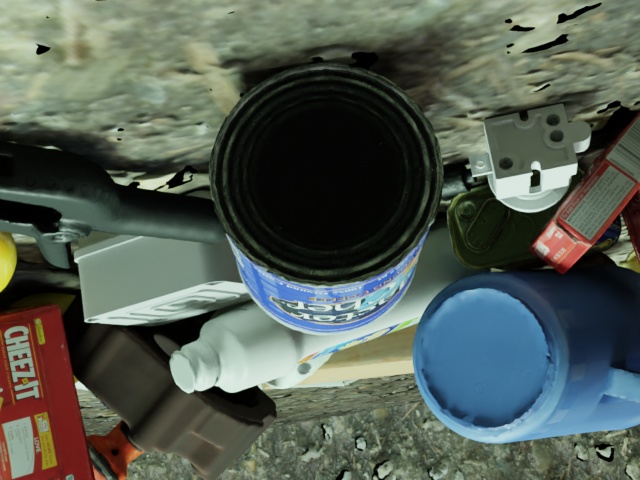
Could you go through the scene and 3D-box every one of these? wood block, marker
[{"bbox_3d":[0.051,0.074,0.962,0.205,0.090,0.091,-2,165,-26],"label":"wood block"},{"bbox_3d":[0.043,-0.026,0.688,0.121,0.020,0.020,-16,166,25],"label":"marker"}]

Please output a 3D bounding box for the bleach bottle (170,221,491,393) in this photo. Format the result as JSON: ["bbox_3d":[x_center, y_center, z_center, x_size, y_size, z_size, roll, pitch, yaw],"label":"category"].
[{"bbox_3d":[0.003,0.053,0.750,0.250,0.068,0.103,-19,175,-37],"label":"bleach bottle"}]

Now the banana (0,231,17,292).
[{"bbox_3d":[-0.232,0.024,0.662,0.198,0.037,0.069,-21,164,42],"label":"banana"}]

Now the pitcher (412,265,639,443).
[{"bbox_3d":[0.175,0.082,0.758,0.149,0.145,0.242,-33,161,27],"label":"pitcher"}]

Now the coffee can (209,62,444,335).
[{"bbox_3d":[0.003,-0.013,0.528,0.103,0.103,0.140,-9,167,-1],"label":"coffee can"}]

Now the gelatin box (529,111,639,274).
[{"bbox_3d":[0.168,-0.027,0.645,0.089,0.030,0.073,-49,171,-10],"label":"gelatin box"}]

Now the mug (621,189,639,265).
[{"bbox_3d":[0.253,-0.021,0.735,0.082,0.093,0.117,-19,128,18],"label":"mug"}]

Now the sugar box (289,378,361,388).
[{"bbox_3d":[0.052,0.106,1.096,0.175,0.048,0.094,-13,-179,-42],"label":"sugar box"}]

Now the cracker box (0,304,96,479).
[{"bbox_3d":[-0.239,0.133,0.756,0.071,0.164,0.214,-12,-178,-37],"label":"cracker box"}]

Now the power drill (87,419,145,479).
[{"bbox_3d":[-0.145,0.152,0.930,0.187,0.057,0.185,-40,180,-29],"label":"power drill"}]

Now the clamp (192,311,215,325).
[{"bbox_3d":[-0.058,0.079,1.022,0.209,0.036,0.165,-6,164,-12],"label":"clamp"}]

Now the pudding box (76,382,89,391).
[{"bbox_3d":[-0.216,0.121,1.038,0.090,0.039,0.114,16,156,-22],"label":"pudding box"}]

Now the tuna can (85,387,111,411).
[{"bbox_3d":[-0.169,0.109,0.947,0.086,0.034,0.086,-47,176,-5],"label":"tuna can"}]

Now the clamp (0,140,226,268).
[{"bbox_3d":[-0.123,-0.018,0.559,0.120,0.039,0.171,-13,166,11],"label":"clamp"}]

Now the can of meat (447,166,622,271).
[{"bbox_3d":[0.152,-0.012,0.744,0.102,0.057,0.083,-15,168,27],"label":"can of meat"}]

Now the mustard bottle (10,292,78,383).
[{"bbox_3d":[-0.223,0.082,0.868,0.096,0.058,0.192,-18,168,-14],"label":"mustard bottle"}]

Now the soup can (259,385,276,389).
[{"bbox_3d":[-0.078,0.127,1.142,0.069,0.068,0.102,-17,166,29],"label":"soup can"}]
